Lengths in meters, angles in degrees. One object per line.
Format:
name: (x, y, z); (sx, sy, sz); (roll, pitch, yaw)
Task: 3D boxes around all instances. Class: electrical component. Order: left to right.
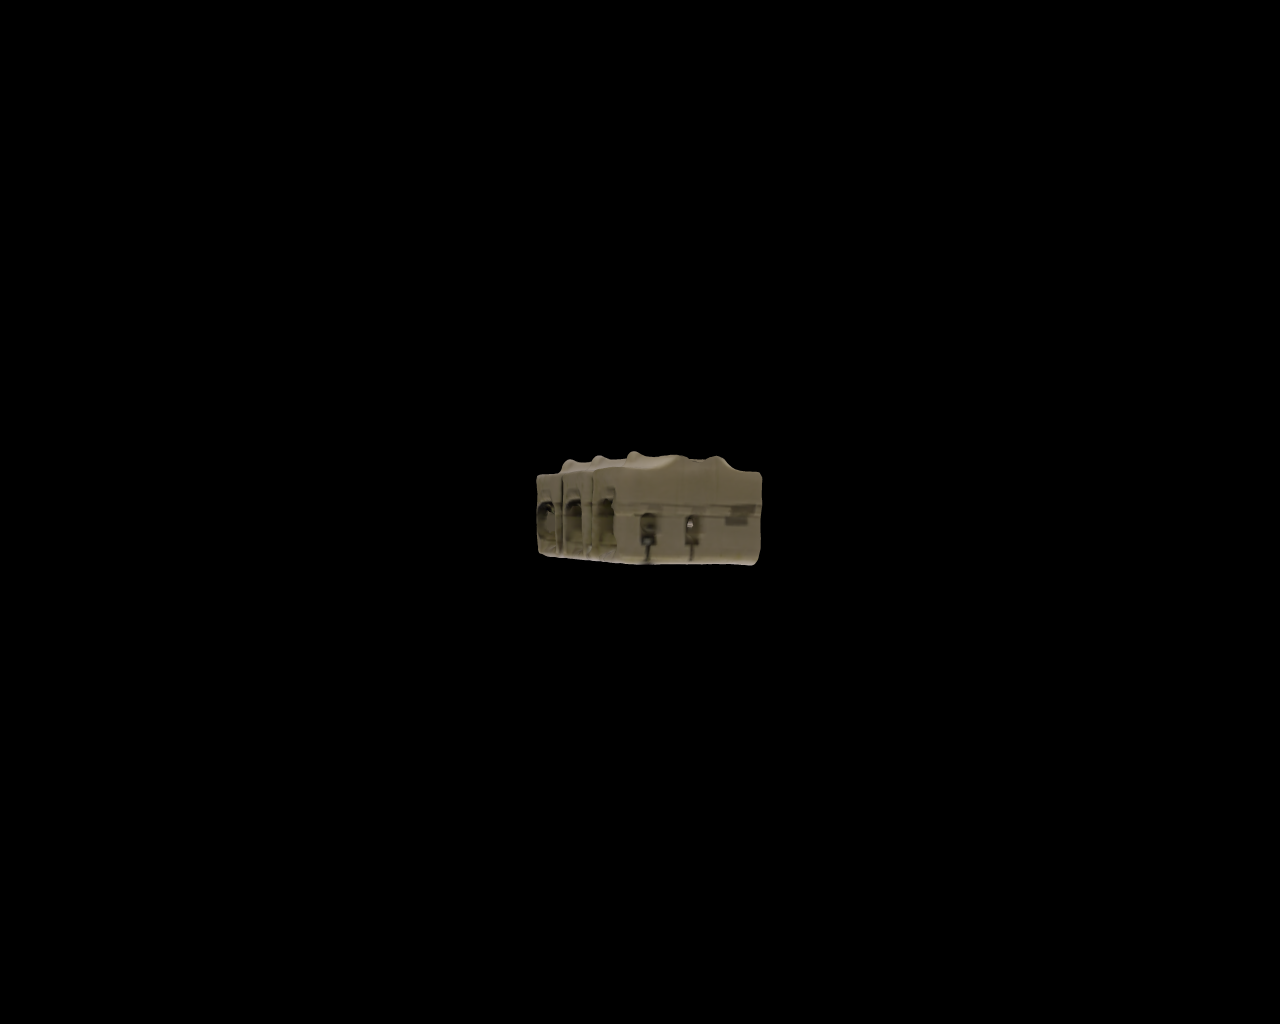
electrical component: (0.001, -0.003, 0.650); (0.089, 0.061, 0.150); (0, 0, -24)
